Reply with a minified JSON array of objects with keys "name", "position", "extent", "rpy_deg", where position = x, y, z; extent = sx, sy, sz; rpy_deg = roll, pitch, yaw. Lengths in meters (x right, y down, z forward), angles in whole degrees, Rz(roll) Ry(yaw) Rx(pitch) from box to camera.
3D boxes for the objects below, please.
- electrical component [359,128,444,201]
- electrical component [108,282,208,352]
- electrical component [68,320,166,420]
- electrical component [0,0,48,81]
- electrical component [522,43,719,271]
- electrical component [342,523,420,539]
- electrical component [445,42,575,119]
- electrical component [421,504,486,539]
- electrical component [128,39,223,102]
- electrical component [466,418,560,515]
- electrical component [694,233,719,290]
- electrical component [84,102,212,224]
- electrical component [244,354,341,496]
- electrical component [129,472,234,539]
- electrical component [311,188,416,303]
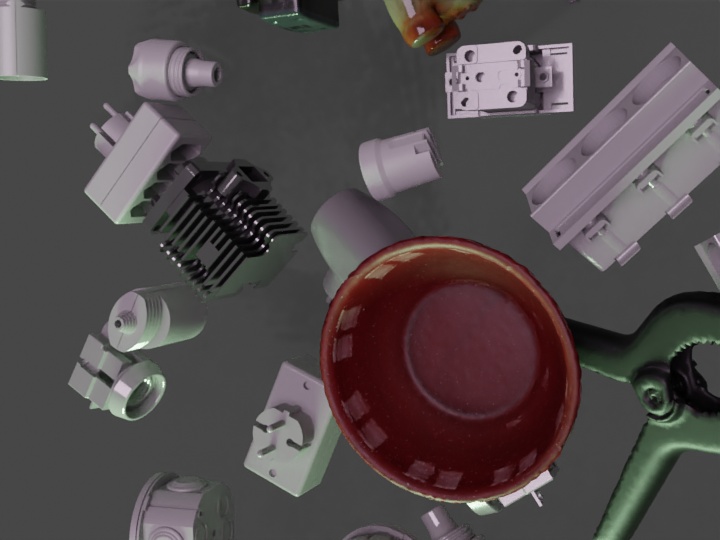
[{"name":"electrical component","position":[0.028,-0.070,0.703],"extent":[0.046,0.040,0.040],"rpy_deg":[-15,88,18]},{"name":"electrical component","position":[-0.148,0.033,0.763],"extent":[0.043,0.081,0.043],"rpy_deg":[2,95,23]},{"name":"electrical component","position":[-0.178,0.080,0.800],"extent":[0.055,0.048,0.066],"rpy_deg":[33,106,25]},{"name":"electrical component","position":[-0.259,-0.186,0.813],"extent":[0.043,0.043,0.081],"rpy_deg":[2,95,23]},{"name":"electrical component","position":[0.162,-0.063,0.630],"extent":[0.063,0.078,0.121],"rpy_deg":[39,110,-15]},{"name":"electrical component","position":[0.010,0.216,0.727],"extent":[0.080,0.051,0.080],"rpy_deg":[2,95,23]},{"name":"electrical component","position":[0.089,-0.116,0.660],"extent":[0.081,0.064,0.042],"rpy_deg":[-1,95,23]},{"name":"electrical component","position":[0.063,0.185,0.707],"extent":[0.048,0.048,0.062],"rpy_deg":[-38,73,21]},{"name":"electrical component","position":[-0.128,-0.140,0.761],"extent":[0.062,0.043,0.043],"rpy_deg":[8,98,21]},{"name":"electrical component","position":[0.091,0.126,0.690],"extent":[0.055,0.048,0.066],"rpy_deg":[-34,81,14]},{"name":"electrical component","position":[0.251,0.022,0.602],"extent":[0.063,0.078,0.121],"rpy_deg":[-28,83,0]},{"name":"electrical component","position":[-0.166,-0.089,0.779],"extent":[0.076,0.047,0.083],"rpy_deg":[44,109,14]},{"name":"electrical component","position":[-0.048,0.108,0.730],"extent":[0.047,0.076,0.083],"rpy_deg":[26,104,19]},{"name":"electrical component","position":[-0.127,0.186,0.768],"extent":[0.051,0.080,0.080],"rpy_deg":[1,95,17]},{"name":"electrical component","position":[0.000,0.000,0.716],"extent":[0.077,0.043,0.079],"rpy_deg":[48,127,25]}]
